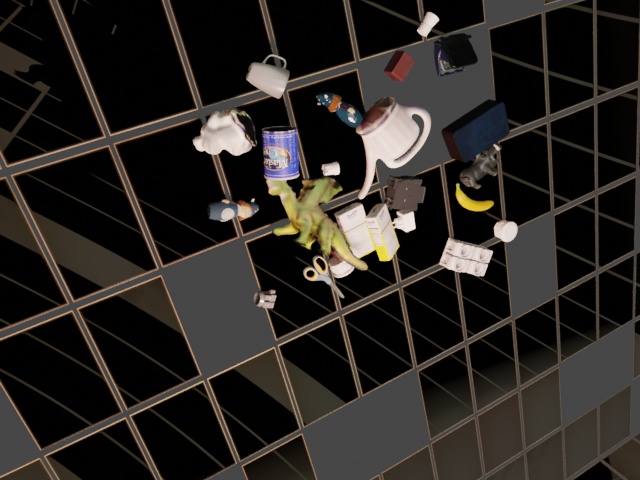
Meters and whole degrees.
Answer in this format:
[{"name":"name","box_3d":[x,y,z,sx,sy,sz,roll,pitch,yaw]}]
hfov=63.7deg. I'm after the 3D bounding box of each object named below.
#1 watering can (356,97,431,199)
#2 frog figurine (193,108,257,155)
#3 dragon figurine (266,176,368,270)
[{"name":"watering can","box_3d":[0.197,-0.303,1.629,0.346,0.106,0.221,-45,120,5]},{"name":"frog figurine","box_3d":[-0.263,-0.288,1.425,0.158,0.126,0.135,-22,132,23]},{"name":"dragon figurine","box_3d":[0.005,-0.080,1.588,0.408,0.122,0.244,23,81,-22]}]
